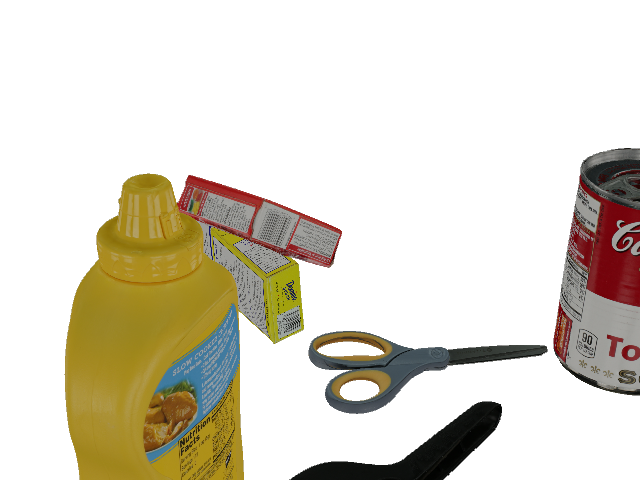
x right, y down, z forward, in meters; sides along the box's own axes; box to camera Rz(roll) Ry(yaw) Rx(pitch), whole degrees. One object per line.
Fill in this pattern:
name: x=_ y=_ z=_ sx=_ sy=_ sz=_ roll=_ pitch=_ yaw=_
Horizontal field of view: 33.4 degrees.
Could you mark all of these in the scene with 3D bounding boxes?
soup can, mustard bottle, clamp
soup can: x=0.153 y=0.015 z=0.518 sx=0.068 sy=0.102 sz=0.068 roll=2 pitch=27 yaw=-1
mustard bottle: x=-0.067 y=0.063 z=0.445 sx=0.058 sy=0.192 sz=0.096 roll=13 pitch=30 yaw=21
clamp: x=0.048 y=0.164 z=0.676 sx=0.210 sy=0.036 sz=0.164 roll=-5 pitch=28 yaw=-3

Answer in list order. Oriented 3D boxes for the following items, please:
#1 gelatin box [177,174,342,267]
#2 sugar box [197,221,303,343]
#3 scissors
gelatin box: x=-0.040 y=-0.012 z=0.711 sx=0.073 sy=0.030 sz=0.089 roll=20 pitch=-1 yaw=39
sugar box: x=-0.085 y=0.026 z=1.151 sx=0.048 sy=0.093 sz=0.176 roll=-23 pitch=41 yaw=-25
scissors: x=0.088 y=0.111 z=0.883 sx=0.202 sy=0.016 sz=0.096 roll=5 pitch=39 yaw=5
